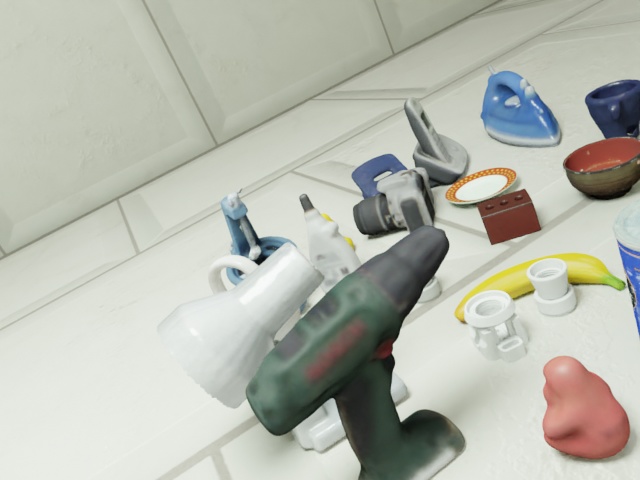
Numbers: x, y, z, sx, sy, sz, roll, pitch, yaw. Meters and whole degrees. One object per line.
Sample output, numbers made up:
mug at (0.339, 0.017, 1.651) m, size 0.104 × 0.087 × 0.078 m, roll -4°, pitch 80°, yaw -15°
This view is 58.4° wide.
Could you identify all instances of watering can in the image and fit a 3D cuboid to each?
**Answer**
watering can at (-0.078, 0.098, 0.751) m, size 0.100 × 0.194 × 0.173 m, roll -18°, pitch 23°, yaw 17°

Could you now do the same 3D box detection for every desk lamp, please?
desk lamp at (-0.042, 0.122, 0.631) m, size 0.203 × 0.214 × 0.117 m, roll -30°, pitch 22°, yaw -11°

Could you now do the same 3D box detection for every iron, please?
iron at (0.408, -0.283, 1.174) m, size 0.118 × 0.142 × 0.258 m, roll -24°, pitch 22°, yaw 2°

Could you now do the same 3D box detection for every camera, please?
camera at (0.131, -0.070, 1.039) m, size 0.136 × 0.101 × 0.143 m, roll -16°, pitch 23°, yaw 21°

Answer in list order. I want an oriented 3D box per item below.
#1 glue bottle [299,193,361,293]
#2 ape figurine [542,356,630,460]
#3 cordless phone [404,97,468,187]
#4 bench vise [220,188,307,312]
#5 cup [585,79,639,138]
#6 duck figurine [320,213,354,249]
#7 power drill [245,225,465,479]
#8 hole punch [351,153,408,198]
glue bottle at (0.008, 0.003, 0.904) m, size 0.078 × 0.173 × 0.037 m, roll -13°, pitch 25°, yaw 28°
ape figurine at (0.218, 0.136, 0.488) m, size 0.078 × 0.092 × 0.076 m, roll -31°, pitch 23°, yaw -14°
cordless phone at (0.225, -0.212, 1.147) m, size 0.094 × 0.185 × 0.148 m, roll -14°, pitch 24°, yaw 25°
bench vise at (-0.125, 0.020, 0.944) m, size 0.206 × 0.220 × 0.122 m, roll 1°, pitch 33°, yaw 47°
cup at (0.502, -0.206, 0.962) m, size 0.091 × 0.095 × 0.118 m, roll -11°, pitch 26°, yaw 31°
duck figurine at (0.013, -0.005, 1.036) m, size 0.077 × 0.086 × 0.104 m, roll -25°, pitch 22°, yaw 1°
power drill at (0.055, 0.124, 0.530) m, size 0.230 × 0.209 × 0.075 m, roll -32°, pitch 23°, yaw -18°
hole punch at (0.132, -0.117, 1.157) m, size 0.109 × 0.091 × 0.101 m, roll -29°, pitch 22°, yaw -9°
